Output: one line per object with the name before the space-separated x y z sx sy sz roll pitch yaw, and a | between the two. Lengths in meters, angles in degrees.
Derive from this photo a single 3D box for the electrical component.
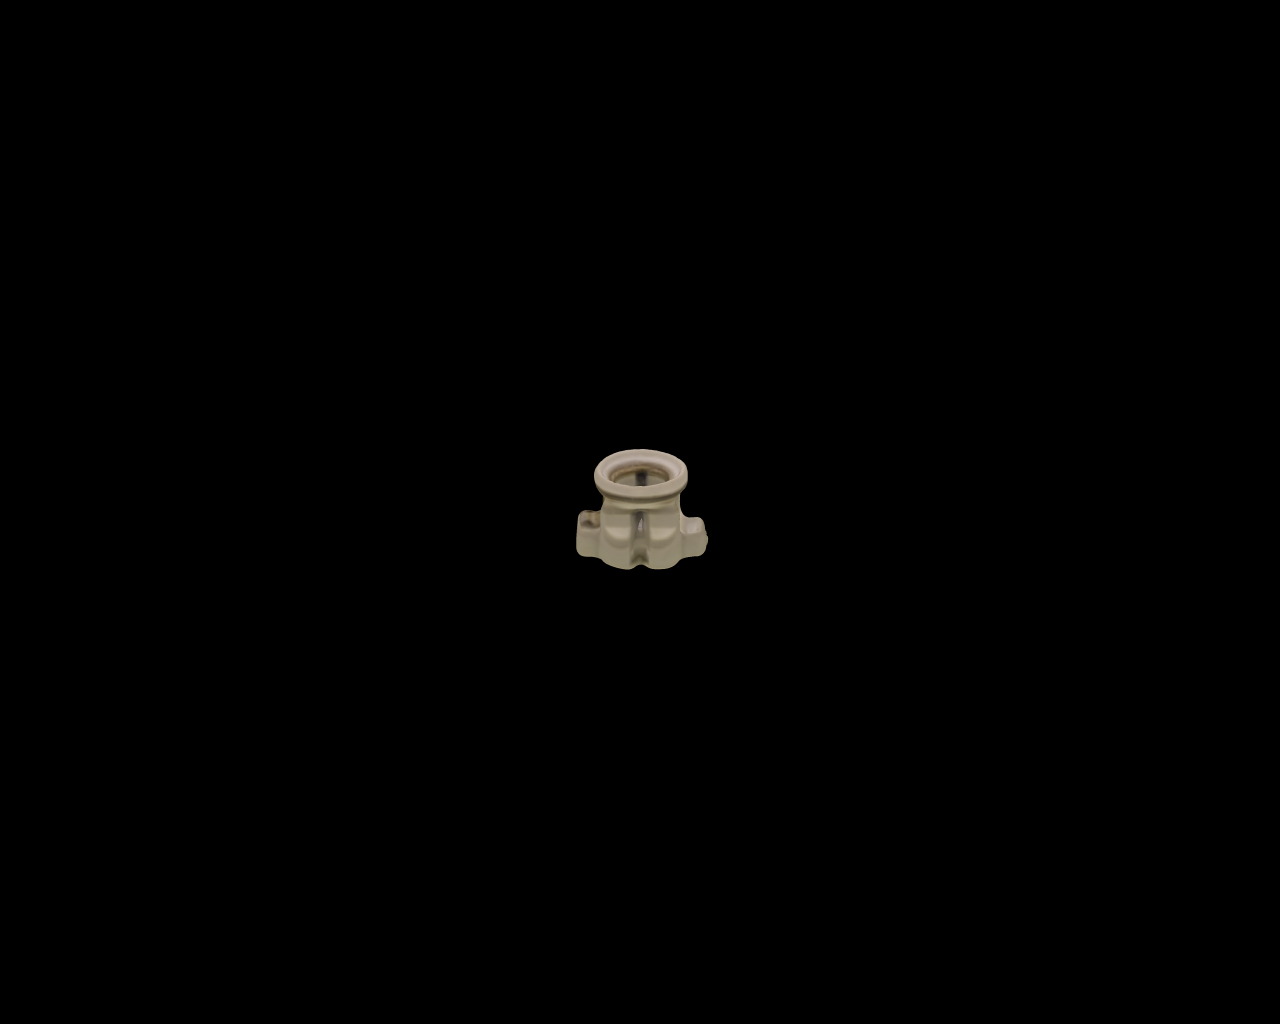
electrical component | 0.001 -0.003 0.650 0.078 0.056 0.058 1 28 2
